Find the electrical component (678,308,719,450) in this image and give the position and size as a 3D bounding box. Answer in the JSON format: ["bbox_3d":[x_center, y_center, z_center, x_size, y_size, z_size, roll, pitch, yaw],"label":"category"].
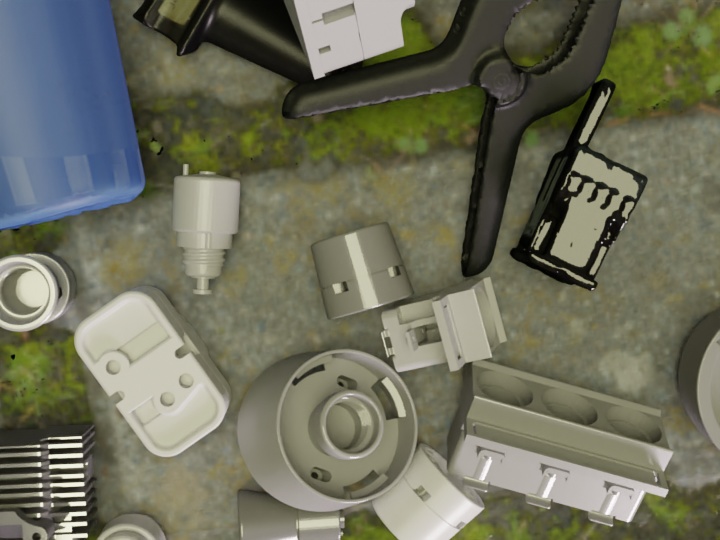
[{"bbox_3d":[0.251,0.068,0.665,0.108,0.060,0.108,0,93,-2],"label":"electrical component"}]

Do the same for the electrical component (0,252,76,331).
[{"bbox_3d":[-0.198,0.012,0.647,0.045,0.055,0.045,0,93,-2],"label":"electrical component"}]

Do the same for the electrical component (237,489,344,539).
[{"bbox_3d":[-0.043,0.156,0.669,0.065,0.044,0.044,-3,93,-7],"label":"electrical component"}]

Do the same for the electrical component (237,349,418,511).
[{"bbox_3d":[-0.018,0.095,0.650,0.099,0.064,0.099,6,76,-22],"label":"electrical component"}]

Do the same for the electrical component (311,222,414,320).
[{"bbox_3d":[0.000,0.000,0.655,0.055,0.055,0.047,-17,90,-1],"label":"electrical component"}]

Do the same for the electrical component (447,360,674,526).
[{"bbox_3d":[0.118,0.106,0.657,0.121,0.078,0.063,16,117,-3],"label":"electrical component"}]

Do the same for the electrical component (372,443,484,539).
[{"bbox_3d":[0.041,0.143,0.665,0.055,0.055,0.047,43,94,-4],"label":"electrical component"}]

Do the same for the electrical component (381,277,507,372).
[{"bbox_3d":[0.050,0.034,0.652,0.064,0.081,0.042,-13,94,21],"label":"electrical component"}]

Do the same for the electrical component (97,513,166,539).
[{"bbox_3d":[-0.142,0.175,0.654,0.043,0.062,0.043,0,93,-2],"label":"electrical component"}]

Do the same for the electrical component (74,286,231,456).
[{"bbox_3d":[-0.123,0.059,0.650,0.054,0.059,0.095,-35,94,0],"label":"electrical component"}]

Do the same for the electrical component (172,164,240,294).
[{"bbox_3d":[-0.095,-0.025,0.656,0.040,0.040,0.078,3,94,-2],"label":"electrical component"}]

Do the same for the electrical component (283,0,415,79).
[{"bbox_3d":[-0.024,-0.196,0.593,0.062,0.089,0.150,-19,61,-2],"label":"electrical component"}]
